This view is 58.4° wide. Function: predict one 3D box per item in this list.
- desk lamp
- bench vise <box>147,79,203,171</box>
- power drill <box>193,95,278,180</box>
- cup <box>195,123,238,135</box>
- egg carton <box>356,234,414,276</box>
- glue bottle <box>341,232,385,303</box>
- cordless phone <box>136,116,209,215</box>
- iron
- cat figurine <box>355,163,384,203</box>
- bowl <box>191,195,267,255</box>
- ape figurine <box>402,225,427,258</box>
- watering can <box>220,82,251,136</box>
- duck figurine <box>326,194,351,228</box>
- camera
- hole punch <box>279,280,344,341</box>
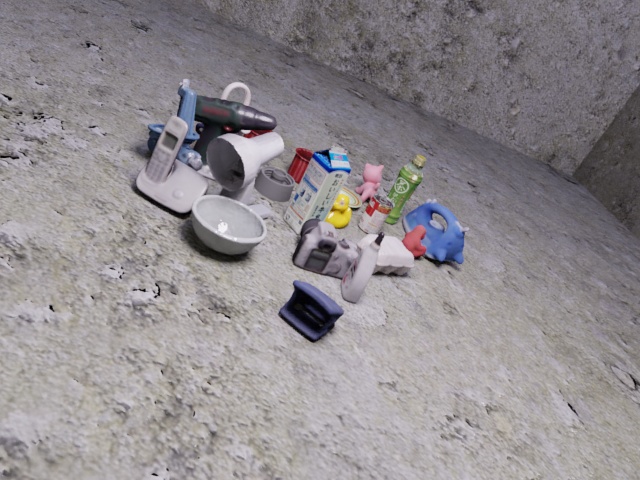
[{"bbox_3d":[-0.173,-0.148,1.310,0.117,0.213,0.204,38,28,19],"label":"desk lamp"},{"bbox_3d":[-0.315,-0.251,1.348,0.207,0.219,0.122,38,28,19],"label":"bench vise"},{"bbox_3d":[-0.246,-0.258,1.438,0.230,0.208,0.075,21,28,-14],"label":"power drill"},{"bbox_3d":[-0.283,-0.253,1.521,0.118,0.095,0.091,19,28,-17],"label":"cup"},{"bbox_3d":[0.166,0.039,1.463,0.151,0.069,0.107,4,35,-39],"label":"egg carton"},{"bbox_3d":[0.099,0.052,1.260,0.037,0.173,0.078,19,28,-17],"label":"glue bottle"},{"bbox_3d":[-0.304,-0.161,1.240,0.147,0.185,0.094,29,27,2],"label":"cordless phone"},{"bbox_3d":[0.340,-0.044,1.691,0.119,0.141,0.257,8,33,-34],"label":"iron"},{"bbox_3d":[0.163,-0.183,1.793,0.067,0.117,0.127,19,28,-17],"label":"cat figurine"},{"bbox_3d":[-0.202,-0.020,1.214,0.168,0.074,0.167,22,27,-12],"label":"bowl"},{"bbox_3d":[0.266,0.000,1.599,0.076,0.092,0.077,8,33,-34],"label":"ape figurine"},{"bbox_3d":[-0.248,-0.346,1.607,0.172,0.194,0.101,37,28,16],"label":"watering can"},{"bbox_3d":[0.053,-0.086,1.555,0.105,0.086,0.077,-6,42,-48],"label":"duck figurine"},{"bbox_3d":[0.012,0.005,1.342,0.143,0.100,0.136,17,29,-21],"label":"camera"},{"bbox_3d":[-0.010,0.124,1.124,0.108,0.091,0.101,37,28,16],"label":"hole punch"}]
